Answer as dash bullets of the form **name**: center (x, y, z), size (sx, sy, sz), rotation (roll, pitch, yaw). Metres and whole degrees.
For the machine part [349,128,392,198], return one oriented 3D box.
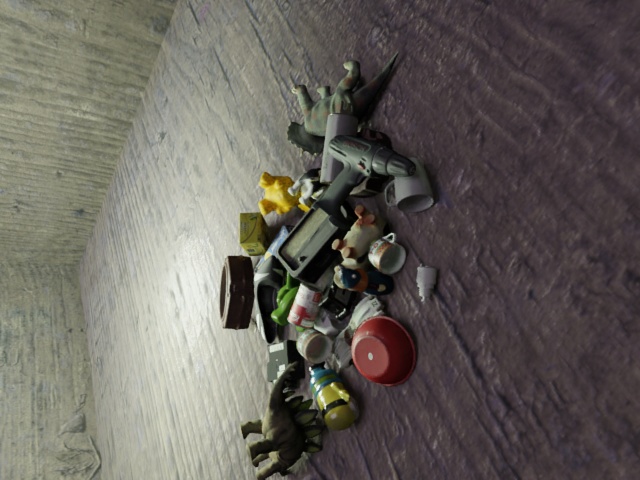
- **machine part**: center (0.105, -0.190, 1.345), size (0.179, 0.056, 0.179), rotation (-14, 72, 53)

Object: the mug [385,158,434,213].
- **mug**: center (0.195, -0.121, 1.189), size (0.110, 0.080, 0.107), rotation (-21, 58, 36)

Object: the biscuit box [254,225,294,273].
- **biscuit box**: center (-0.119, 0.046, 1.587), size (0.202, 0.063, 0.059), rotation (-56, 45, 30)

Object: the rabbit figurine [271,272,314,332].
- **rabbit figurine**: center (-0.077, 0.157, 1.470), size (0.170, 0.121, 0.159), rotation (-164, 88, -69)

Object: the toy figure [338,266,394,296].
- **toy figure**: center (0.100, 0.093, 1.207), size (0.064, 0.154, 0.058), rotation (-12, 71, 50)

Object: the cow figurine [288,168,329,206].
- **cow figurine**: center (-0.005, -0.158, 1.406), size (0.068, 0.167, 0.098), rotation (44, 123, 4)

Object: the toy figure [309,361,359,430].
- **toy figure**: center (0.027, 0.377, 1.301), size (0.089, 0.082, 0.180), rotation (-42, 46, -1)

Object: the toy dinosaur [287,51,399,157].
- **toy dinosaur**: center (0.046, -0.339, 1.413), size (0.405, 0.131, 0.192), rotation (-12, 85, 47)

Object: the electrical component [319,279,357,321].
- **electrical component**: center (0.050, 0.132, 1.320), size (0.047, 0.075, 0.119), rotation (-45, 10, 40)

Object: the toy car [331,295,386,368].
- **toy car**: center (0.091, 0.219, 1.274), size (0.201, 0.056, 0.074), rotation (-61, 41, 25)

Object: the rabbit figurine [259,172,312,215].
- **rabbit figurine**: center (-0.090, -0.119, 1.506), size (0.173, 0.162, 0.121), rotation (-168, 89, -75)

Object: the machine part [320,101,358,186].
- **machine part**: center (0.046, -0.218, 1.316), size (0.079, 0.079, 0.243), rotation (9, 91, 54)

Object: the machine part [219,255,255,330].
- **machine part**: center (-0.264, 0.164, 1.681), size (0.201, 0.087, 0.201), rotation (-110, 30, -53)

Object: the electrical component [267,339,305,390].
- **electrical component**: center (-0.097, 0.350, 1.499), size (0.115, 0.058, 0.134), rotation (-24, 63, 51)

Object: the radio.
- **radio**: center (-0.003, -0.004, 1.388), size (0.229, 0.073, 0.131), rotation (-51, 43, 14)

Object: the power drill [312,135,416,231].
- **power drill**: center (0.081, -0.125, 1.195), size (0.232, 0.086, 0.207), rotation (38, 109, 37)

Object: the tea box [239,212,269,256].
- **tea box**: center (-0.197, -0.015, 1.626), size (0.169, 0.068, 0.098), rotation (75, -168, -74)

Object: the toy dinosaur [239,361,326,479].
- **toy dinosaur**: center (-0.093, 0.464, 1.319), size (0.470, 0.199, 0.105), rotation (86, 158, -43)

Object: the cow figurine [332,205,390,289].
- **cow figurine**: center (0.096, 0.029, 1.274), size (0.195, 0.127, 0.086), rotation (-59, 40, 6)

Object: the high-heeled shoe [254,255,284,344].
- **high-heeled shoe**: center (-0.145, 0.175, 1.544), size (0.145, 0.086, 0.248), rotation (-102, 14, -51)
